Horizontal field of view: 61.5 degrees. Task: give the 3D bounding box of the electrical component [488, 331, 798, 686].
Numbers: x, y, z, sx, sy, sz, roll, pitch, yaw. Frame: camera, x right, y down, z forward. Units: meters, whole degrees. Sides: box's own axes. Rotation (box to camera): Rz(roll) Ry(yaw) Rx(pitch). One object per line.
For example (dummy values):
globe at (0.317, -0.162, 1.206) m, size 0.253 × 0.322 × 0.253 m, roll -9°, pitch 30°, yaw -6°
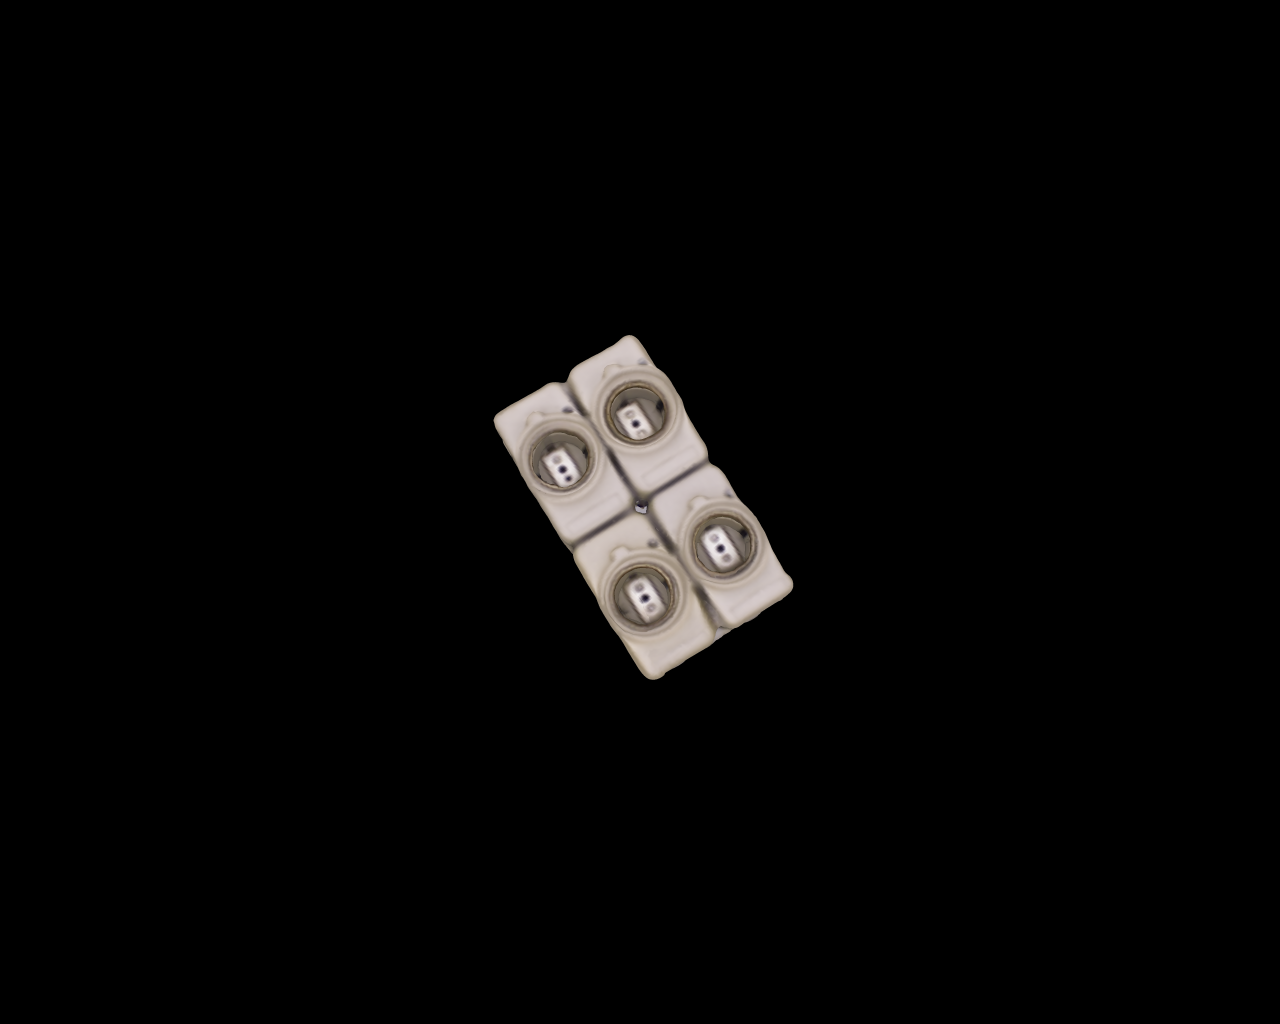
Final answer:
electrical component at (0.001, -0.003, 0.650) m, size 0.105 × 0.186 × 0.060 m, roll -31°, pitch -7°, yaw -5°
